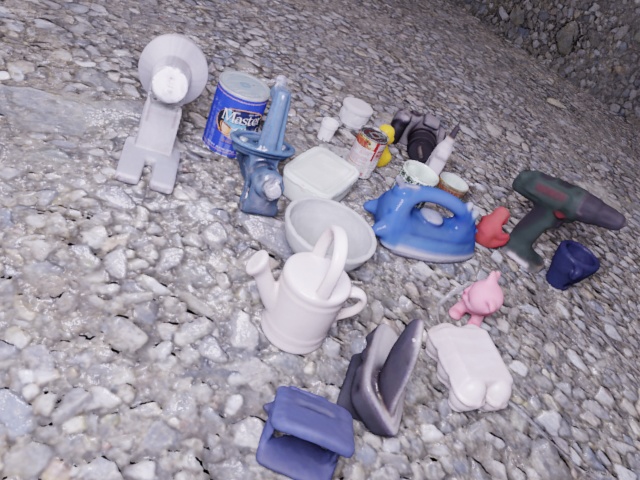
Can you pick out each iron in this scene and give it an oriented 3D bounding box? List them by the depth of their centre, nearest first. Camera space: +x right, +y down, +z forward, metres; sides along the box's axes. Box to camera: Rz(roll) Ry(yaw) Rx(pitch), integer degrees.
[{"bbox_3d":[0.222,-0.043,1.118,0.259,0.141,0.118,12,38,-19],"label":"iron"}]

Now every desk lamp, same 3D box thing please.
[{"bbox_3d":[-0.265,-0.226,0.982,0.118,0.213,0.203,13,38,-18],"label":"desk lamp"}]

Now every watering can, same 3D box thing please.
[{"bbox_3d":[-0.015,0.063,0.797,0.173,0.194,0.100,-1,44,-32],"label":"watering can"}]

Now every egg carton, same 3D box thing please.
[{"bbox_3d":[0.229,0.196,0.889,0.107,0.069,0.150,7,40,-25],"label":"egg carton"}]

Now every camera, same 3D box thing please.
[{"bbox_3d":[0.245,-0.264,1.440,0.143,0.100,0.137,24,36,-3],"label":"camera"}]

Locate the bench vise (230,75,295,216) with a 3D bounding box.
[{"bbox_3d":[-0.080,-0.164,1.015,0.122,0.219,0.207,-6,47,-36],"label":"bench vise"}]

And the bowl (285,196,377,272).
[{"bbox_3d":[0.009,0.004,0.986,0.168,0.074,0.167,17,37,-13],"label":"bowl"}]

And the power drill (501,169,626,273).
[{"bbox_3d":[0.489,-0.035,1.215,0.229,0.208,0.076,41,39,20],"label":"power drill"}]

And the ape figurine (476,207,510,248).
[{"bbox_3d":[0.379,-0.032,1.243,0.076,0.092,0.077,3,42,-29],"label":"ape figurine"}]

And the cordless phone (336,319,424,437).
[{"bbox_3d":[0.104,0.156,0.763,0.094,0.185,0.147,24,36,-3],"label":"cordless phone"}]

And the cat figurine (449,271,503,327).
[{"bbox_3d":[0.288,0.098,1.005,0.067,0.117,0.128,36,37,14],"label":"cat figurine"}]

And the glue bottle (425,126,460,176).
[{"bbox_3d":[0.268,-0.183,1.291,0.037,0.173,0.078,25,36,-2],"label":"glue bottle"}]

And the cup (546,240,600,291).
[{"bbox_3d":[0.522,0.068,1.206,0.091,0.095,0.118,30,36,5],"label":"cup"}]

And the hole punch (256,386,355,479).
[{"bbox_3d":[-0.014,0.223,0.688,0.109,0.091,0.101,23,36,-5],"label":"hole punch"}]

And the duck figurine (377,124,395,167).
[{"bbox_3d":[0.143,-0.229,1.346,0.077,0.086,0.104,25,36,-1],"label":"duck figurine"}]
